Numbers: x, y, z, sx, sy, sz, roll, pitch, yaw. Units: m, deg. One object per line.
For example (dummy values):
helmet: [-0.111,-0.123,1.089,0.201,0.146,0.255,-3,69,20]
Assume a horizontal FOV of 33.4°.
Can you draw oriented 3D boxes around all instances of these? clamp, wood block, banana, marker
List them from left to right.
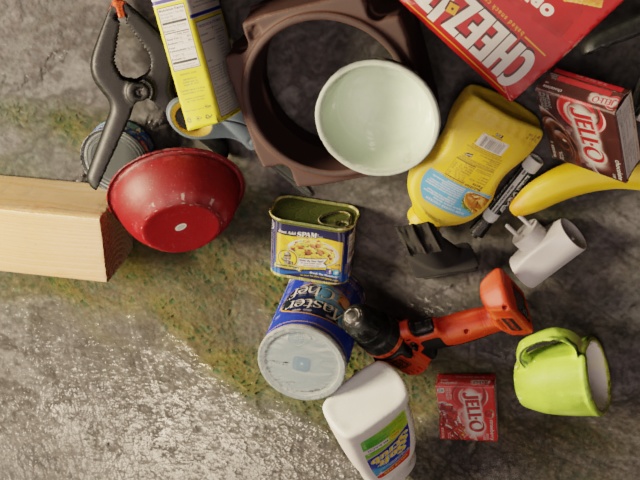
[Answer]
wood block: [-0.344,-0.017,1.303,0.206,0.090,0.091,5,120,11]
clamp: [-0.210,-0.161,1.194,0.164,0.036,0.210,-21,111,-5]
marker: [0.206,-0.047,1.191,0.020,0.020,0.121,32,122,-5]
banana: [0.303,-0.058,1.144,0.198,0.037,0.069,0,105,13]
clamp: [0.334,-0.213,1.019,0.120,0.039,0.171,28,93,-2]

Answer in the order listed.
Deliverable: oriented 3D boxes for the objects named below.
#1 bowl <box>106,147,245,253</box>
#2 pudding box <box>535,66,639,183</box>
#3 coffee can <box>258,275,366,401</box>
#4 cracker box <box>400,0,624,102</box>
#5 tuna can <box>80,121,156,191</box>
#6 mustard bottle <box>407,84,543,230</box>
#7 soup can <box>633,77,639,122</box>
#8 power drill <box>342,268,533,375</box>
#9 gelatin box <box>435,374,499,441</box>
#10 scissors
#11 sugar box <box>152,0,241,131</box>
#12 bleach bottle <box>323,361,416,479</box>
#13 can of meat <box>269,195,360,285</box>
bowl: [-0.162,-0.034,1.224,0.162,0.055,0.162,-8,144,-6]
pudding box: [0.273,-0.116,1.079,0.090,0.039,0.113,27,161,36]
coffee can: [-0.007,0.107,1.260,0.103,0.140,0.103,6,120,10]
cracker box: [0.205,-0.265,1.035,0.164,0.072,0.214,41,121,-10]
tuna can: [-0.237,-0.099,1.262,0.086,0.033,0.086,6,121,11]
mustard bottle: [0.151,-0.072,1.166,0.096,0.058,0.192,23,124,-17]
soup can: [0.371,-0.137,1.069,0.102,0.068,0.069,19,122,3]
power drill: [0.136,0.092,1.224,0.188,0.057,0.184,-20,152,22]
gelatin box: [0.185,0.209,1.337,0.073,0.030,0.089,0,120,14]
scissors: [-0.097,-0.107,1.212,0.096,0.016,0.201,-34,110,-7]
sugar box: [-0.130,-0.211,1.119,0.048,0.093,0.176,-12,104,18]
bleach bottle: [0.079,0.242,1.314,0.102,0.068,0.250,-36,147,-6]
can of meat: [-0.008,0.002,1.250,0.102,0.057,0.084,9,123,9]
